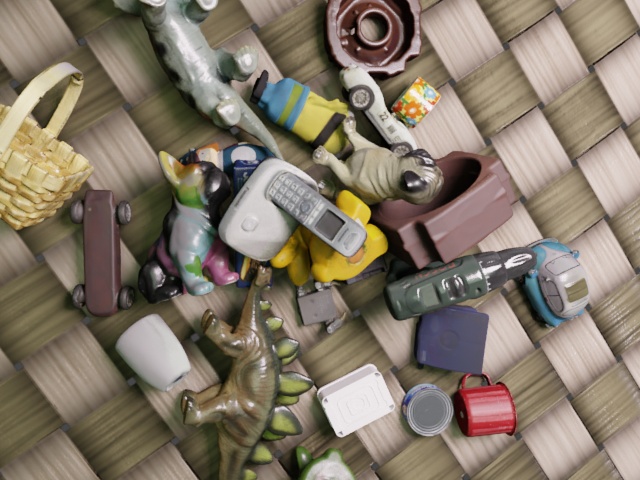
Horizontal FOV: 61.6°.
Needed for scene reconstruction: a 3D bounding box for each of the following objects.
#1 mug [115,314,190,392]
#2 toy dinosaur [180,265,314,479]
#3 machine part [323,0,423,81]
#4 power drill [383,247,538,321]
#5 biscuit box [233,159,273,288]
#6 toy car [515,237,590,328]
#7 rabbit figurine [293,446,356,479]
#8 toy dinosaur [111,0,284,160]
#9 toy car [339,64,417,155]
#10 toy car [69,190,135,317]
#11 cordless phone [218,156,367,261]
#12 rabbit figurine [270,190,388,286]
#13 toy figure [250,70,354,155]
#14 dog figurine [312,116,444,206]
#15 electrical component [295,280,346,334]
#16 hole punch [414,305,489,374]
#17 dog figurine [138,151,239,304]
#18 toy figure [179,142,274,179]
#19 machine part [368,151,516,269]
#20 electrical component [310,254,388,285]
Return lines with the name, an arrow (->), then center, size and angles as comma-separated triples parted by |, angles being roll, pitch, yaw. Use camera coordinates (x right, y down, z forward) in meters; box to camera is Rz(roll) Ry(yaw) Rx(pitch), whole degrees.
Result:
mug -> -0.262, 0.189, 0.845 | 0.107, 0.081, 0.109 | 44, 120, 15
toy dinosaur -> -0.122, 0.266, 0.872 | 0.198, 0.105, 0.470 | 12, 100, -14
machine part -> 0.088, -0.356, 0.912 | 0.179, 0.056, 0.179 | 0, 93, -9
power drill -> 0.204, 0.058, 0.868 | 0.232, 0.207, 0.086 | -21, 102, -6
biscuit box -> -0.107, -0.026, 0.857 | 0.063, 0.059, 0.202 | -2, 110, -9
toy car -> 0.424, 0.080, 0.956 | 0.109, 0.103, 0.161 | -21, 93, -7
rabbit figurine -> -0.013, 0.419, 0.880 | 0.121, 0.170, 0.159 | 11, 49, -11
toy dinosaur -> -0.193, -0.281, 0.827 | 0.131, 0.192, 0.404 | -32, 112, -18
toy car -> 0.100, -0.201, 0.888 | 0.056, 0.074, 0.201 | -38, 113, 9
toy car -> -0.344, 0.021, 0.852 | 0.089, 0.053, 0.202 | 0, 95, 1
cordless phone -> -0.036, -0.014, 0.752 | 0.184, 0.088, 0.146 | 38, 100, 12
rabbit figurine -> -0.002, -0.003, 0.851 | 0.162, 0.173, 0.121 | -50, 136, -3
toy figure -> -0.029, -0.206, 0.885 | 0.180, 0.082, 0.089 | 22, 100, -14
dog figurine -> 0.099, -0.082, 0.834 | 0.191, 0.172, 0.121 | 32, 80, 27
electrical component -> 0.001, 0.109, 0.915 | 0.078, 0.045, 0.102 | -9, 93, -11
hole punch -> 0.229, 0.169, 0.935 | 0.116, 0.092, 0.142 | 6, 94, -6
dog figurine -> -0.211, -0.024, 0.823 | 0.192, 0.108, 0.219 | -12, 90, 29
toy figure -> -0.154, -0.129, 0.879 | 0.154, 0.057, 0.064 | -1, 52, -8
machine part -> 0.189, -0.051, 0.859 | 0.201, 0.201, 0.087 | -33, 113, -8
electrical component -> 0.047, 0.047, 0.906 | 0.119, 0.075, 0.047 | -18, 94, -13
